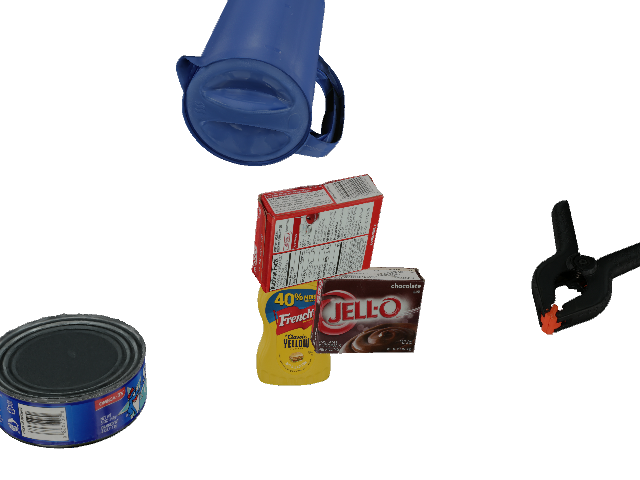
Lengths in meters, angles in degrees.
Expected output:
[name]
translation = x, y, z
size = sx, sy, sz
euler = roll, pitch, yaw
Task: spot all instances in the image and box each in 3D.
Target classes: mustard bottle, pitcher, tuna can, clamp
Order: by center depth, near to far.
[tuna can]
translation = -0.138, 0.076, 0.587
size = 0.086, 0.034, 0.086
euler = 1, 27, -1
[clamp]
translation = 0.261, 0.025, 1.098
size = 0.120, 0.039, 0.171
euler = 28, 51, 32
[pitcher]
translation = -0.052, -0.197, 1.157
size = 0.145, 0.149, 0.242
euler = -6, 40, 14
[mustard bottle]
translation = -0.033, 0.090, 1.369
size = 0.096, 0.192, 0.058
euler = 0, 20, -7

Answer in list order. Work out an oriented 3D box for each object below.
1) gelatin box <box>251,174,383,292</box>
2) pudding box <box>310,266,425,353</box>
[gelatin box]
translation = -0.004, -0.006, 0.774
size = 0.089, 0.073, 0.030
euler = -12, 45, -20
[pudding box]
translation = 0.050, 0.074, 1.147
size = 0.113, 0.090, 0.039
euler = 0, 27, -13
